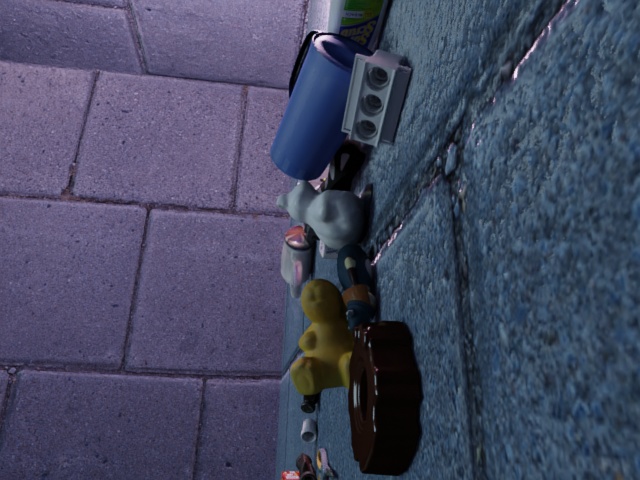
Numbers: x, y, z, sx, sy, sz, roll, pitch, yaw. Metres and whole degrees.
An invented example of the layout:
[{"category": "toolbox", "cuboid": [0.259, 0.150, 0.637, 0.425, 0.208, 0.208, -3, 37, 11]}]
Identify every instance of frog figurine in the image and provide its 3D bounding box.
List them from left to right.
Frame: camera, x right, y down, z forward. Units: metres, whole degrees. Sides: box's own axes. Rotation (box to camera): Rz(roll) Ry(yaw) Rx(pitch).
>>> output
[{"category": "frog figurine", "cuboid": [0.003, -0.046, 0.908, 0.136, 0.159, 0.124, 128, 145, -78]}]

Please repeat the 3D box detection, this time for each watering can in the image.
[{"category": "watering can", "cuboid": [-0.081, 0.050, 1.771, 0.354, 0.104, 0.220, -100, 17, -64]}]
